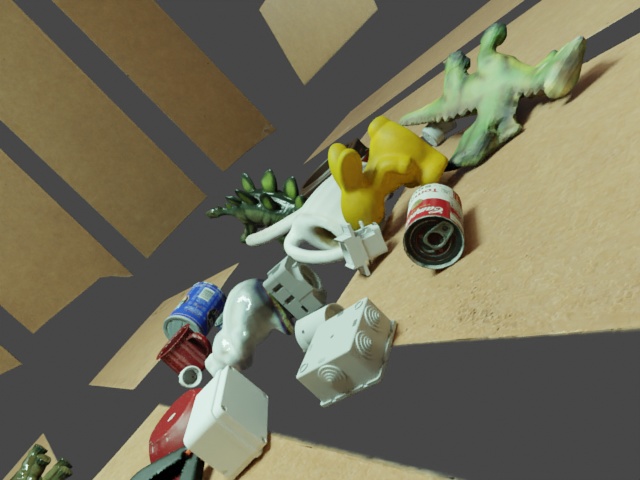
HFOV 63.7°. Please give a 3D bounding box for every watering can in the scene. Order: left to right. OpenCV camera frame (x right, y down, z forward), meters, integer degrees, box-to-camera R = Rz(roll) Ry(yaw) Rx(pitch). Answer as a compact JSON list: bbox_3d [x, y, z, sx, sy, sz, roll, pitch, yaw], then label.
[{"bbox_3d":[0.003,-0.049,0.979,0.348,0.102,0.228,6,50,51],"label":"watering can"}]

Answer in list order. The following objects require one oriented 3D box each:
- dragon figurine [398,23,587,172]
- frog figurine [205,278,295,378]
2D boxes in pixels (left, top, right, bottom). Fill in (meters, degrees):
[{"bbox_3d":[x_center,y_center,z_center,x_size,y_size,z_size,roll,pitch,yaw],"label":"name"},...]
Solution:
[{"bbox_3d":[0.243,-0.208,0.830,0.405,0.121,0.248,-29,28,51],"label":"dragon figurine"},{"bbox_3d":[-0.127,0.140,0.826,0.159,0.120,0.140,-32,32,2],"label":"frog figurine"}]
